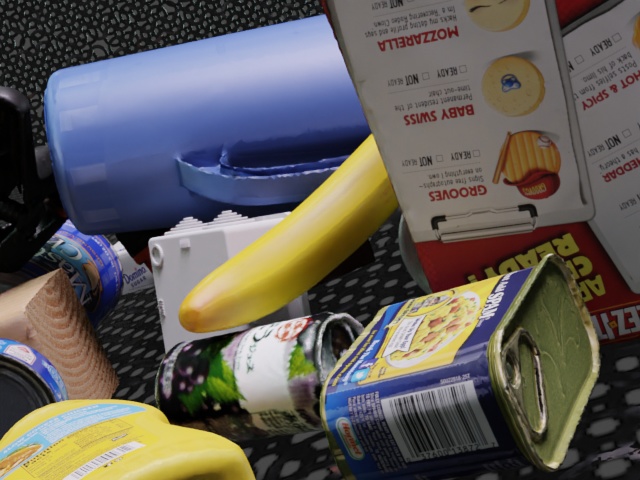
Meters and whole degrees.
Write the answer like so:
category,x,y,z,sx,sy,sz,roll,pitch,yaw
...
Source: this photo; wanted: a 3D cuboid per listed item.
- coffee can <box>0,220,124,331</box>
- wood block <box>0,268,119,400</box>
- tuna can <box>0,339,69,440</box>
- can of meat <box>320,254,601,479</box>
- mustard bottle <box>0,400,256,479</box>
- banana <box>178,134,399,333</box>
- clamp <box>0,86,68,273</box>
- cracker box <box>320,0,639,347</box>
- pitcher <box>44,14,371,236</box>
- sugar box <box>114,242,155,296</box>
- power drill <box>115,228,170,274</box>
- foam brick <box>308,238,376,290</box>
category,x,y,z,sx,sy,sz,roll,pitch,yaw
coffee can,-0.222,0.049,0.832,0.103,0.103,0.140,-21,13,13
wood block,-0.247,0.105,0.683,0.206,0.091,0.090,-21,13,8
tuna can,-0.188,0.100,0.609,0.086,0.086,0.034,-23,11,2
can of meat,0.057,0.055,0.432,0.084,0.057,0.102,-18,14,32
mustard bottle,-0.106,0.111,0.486,0.096,0.058,0.192,-27,14,-25
banana,0.003,-0.015,0.555,0.037,0.069,0.197,36,72,28
clamp,-0.200,-0.027,0.700,0.165,0.036,0.210,-63,-2,12
cracker box,0.107,-0.064,0.466,0.164,0.213,0.072,-17,13,26
pitcher,-0.045,-0.069,0.679,0.242,0.145,0.149,-10,-15,-4
sugar box,-0.133,-0.007,1.027,0.093,0.048,0.176,-16,19,31
power drill,-0.116,-0.032,0.834,0.057,0.184,0.187,-35,3,14
foam brick,-0.005,0.001,0.763,0.078,0.051,0.053,-23,12,4
